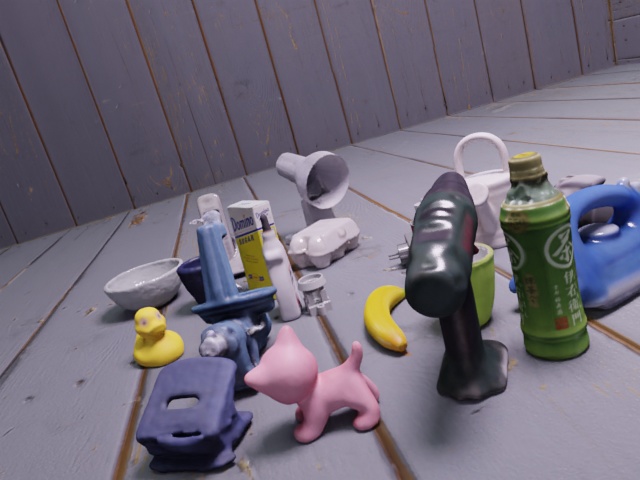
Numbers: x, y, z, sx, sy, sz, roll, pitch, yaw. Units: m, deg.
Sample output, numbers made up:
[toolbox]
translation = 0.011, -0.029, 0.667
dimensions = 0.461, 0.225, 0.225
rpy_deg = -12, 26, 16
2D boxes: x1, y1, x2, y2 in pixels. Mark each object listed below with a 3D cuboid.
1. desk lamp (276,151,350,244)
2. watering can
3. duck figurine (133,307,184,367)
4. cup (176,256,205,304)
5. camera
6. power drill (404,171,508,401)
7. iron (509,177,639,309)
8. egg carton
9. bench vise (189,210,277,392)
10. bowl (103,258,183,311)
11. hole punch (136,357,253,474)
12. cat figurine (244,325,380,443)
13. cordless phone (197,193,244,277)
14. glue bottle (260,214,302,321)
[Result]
[desk lamp]
translation = -0.020, -0.095, 1.285
dimensions = 0.118, 0.214, 0.202
rpy_deg = -25, 18, -31
[watering can]
translation = 0.288, -0.088, 0.987
dimensions = 0.101, 0.194, 0.173
rpy_deg = -14, 15, 6
[duck figurine]
translation = -0.268, 0.148, 0.915
dimensions = 0.078, 0.086, 0.104
rpy_deg = -27, 19, -34
[cup]
translation = -0.205, 0.083, 1.066
dimensions = 0.092, 0.095, 0.117
rpy_deg = -24, 17, -29
[camera]
translation = 0.416, -0.044, 0.880
dimensions = 0.143, 0.101, 0.136
rpy_deg = -23, 17, -25
[power drill]
translation = 0.145, 0.049, 0.614
dimensions = 0.075, 0.208, 0.230
rpy_deg = -10, 16, 21
[iron]
translation = 0.362, -0.011, 0.738
dimensions = 0.259, 0.141, 0.118
rpy_deg = -23, 17, -23
[egg carton]
translation = 0.011, 0.004, 1.177
dimensions = 0.107, 0.069, 0.151
rpy_deg = -3, 20, 40
[bench vise]
translation = -0.116, 0.075, 0.762
dimensions = 0.121, 0.220, 0.207
rpy_deg = -18, 15, -9
[bowl]
translation = -0.354, 0.101, 1.188
dimensions = 0.167, 0.075, 0.167
rpy_deg = -15, 15, 4
[hole punch]
translation = -0.139, 0.189, 0.627
dimensions = 0.108, 0.091, 0.101
rpy_deg = -10, 16, 19
[cat figurine]
translation = -0.009, 0.144, 0.604
dimensions = 0.127, 0.118, 0.067
rpy_deg = -15, 15, 3
[cordless phone]
translation = -0.180, -0.019, 1.231
dimensions = 0.147, 0.185, 0.094
rpy_deg = -18, 15, -7
[glue bottle]
translation = -0.069, 0.040, 0.928
dimensions = 0.037, 0.173, 0.078
rpy_deg = -16, 15, -1
